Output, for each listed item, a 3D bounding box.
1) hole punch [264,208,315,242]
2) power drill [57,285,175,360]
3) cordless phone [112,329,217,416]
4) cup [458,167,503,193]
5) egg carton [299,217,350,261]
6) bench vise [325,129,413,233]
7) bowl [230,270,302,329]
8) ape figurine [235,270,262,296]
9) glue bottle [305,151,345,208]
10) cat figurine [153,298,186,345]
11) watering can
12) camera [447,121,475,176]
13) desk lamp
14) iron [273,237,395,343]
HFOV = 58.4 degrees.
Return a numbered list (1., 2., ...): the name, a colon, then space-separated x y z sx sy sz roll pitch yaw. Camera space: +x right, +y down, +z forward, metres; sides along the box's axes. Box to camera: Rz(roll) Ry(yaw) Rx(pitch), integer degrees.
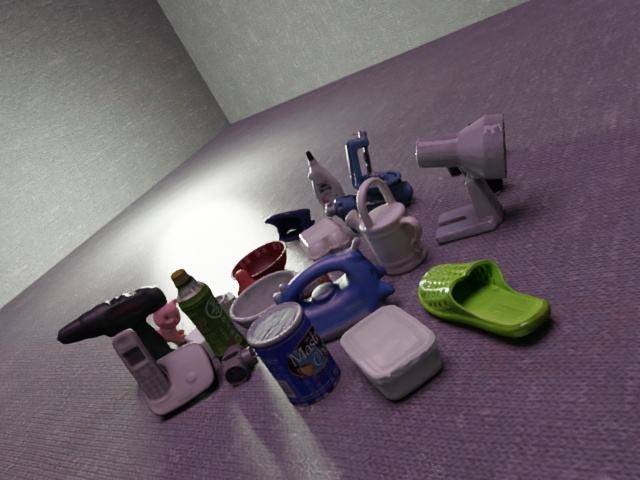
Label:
1. hole punch: -0.085 -0.054 1.579 0.108 0.091 0.101 -13 28 35
2. power drill: -0.419 0.216 1.262 0.230 0.209 0.075 -37 24 -17
3. cordless phone: -0.301 0.234 1.109 0.147 0.185 0.094 -32 23 -4
4. cup: 0.349 -0.147 1.242 0.092 0.095 0.117 -33 23 -8
5. egg carton: 0.013 0.005 1.364 0.107 0.069 0.150 -32 22 -5
6. bench vise: 0.100 -0.137 1.358 0.208 0.220 0.121 -38 24 -18
7. bowl: -0.102 0.141 1.209 0.167 0.075 0.167 -25 23 12
8. ape figurine: -0.163 0.107 1.333 0.077 0.092 0.076 -23 24 17
9. glue bottle: 0.002 -0.176 1.624 0.078 0.173 0.037 -24 23 13
10. cat figurine: -0.375 0.202 1.357 0.128 0.118 0.067 -36 23 -14
11. watering can: 0.123 -0.032 1.142 0.172 0.194 0.101 -15 27 31
12. camera: 0.353 -0.210 1.362 0.142 0.101 0.137 -15 27 33
13. desk lamp: 0.286 -0.122 1.107 0.202 0.214 0.118 -18 25 27
14. iron: 0.001 0.103 1.074 0.258 0.142 0.118 -28 22 5
